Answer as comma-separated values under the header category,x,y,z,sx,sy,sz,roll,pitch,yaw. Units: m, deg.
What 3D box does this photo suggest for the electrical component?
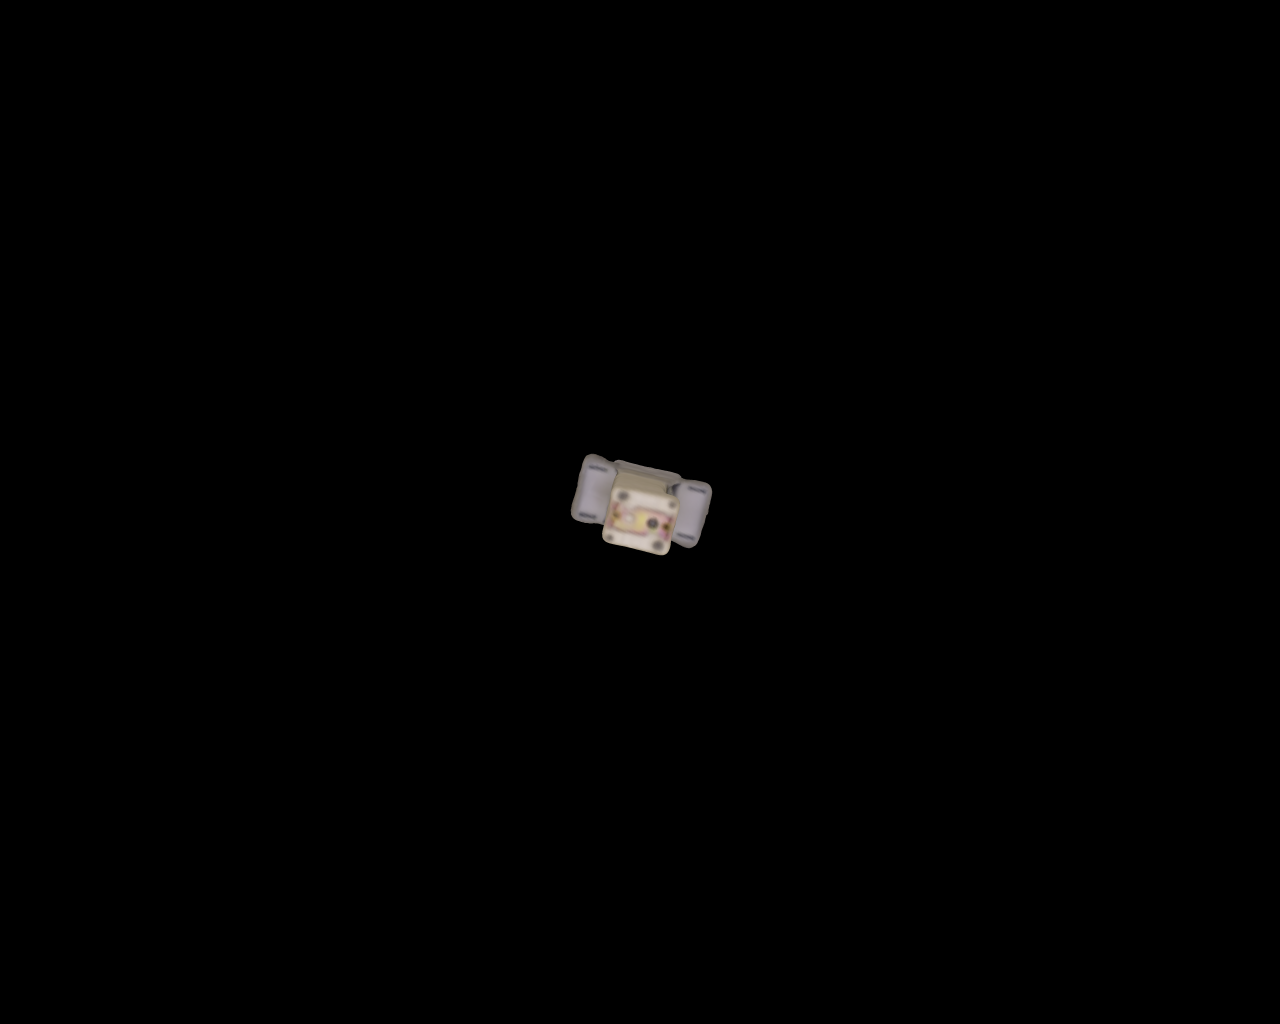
category,x,y,z,sx,sy,sz,roll,pitch,yaw
electrical component,0.001,-0.003,0.650,0.081,0.042,0.064,13,16,-4
